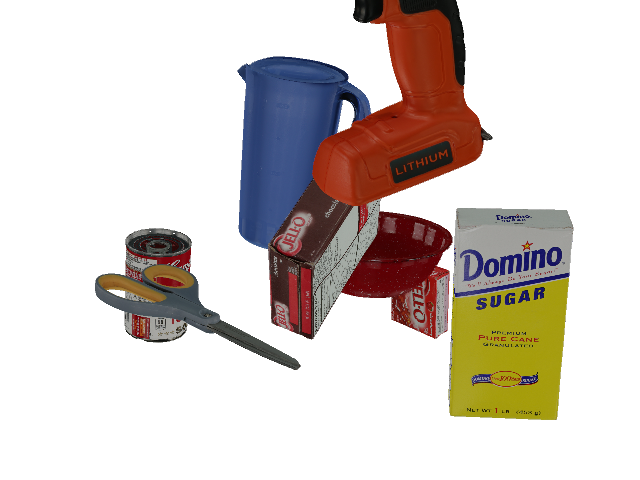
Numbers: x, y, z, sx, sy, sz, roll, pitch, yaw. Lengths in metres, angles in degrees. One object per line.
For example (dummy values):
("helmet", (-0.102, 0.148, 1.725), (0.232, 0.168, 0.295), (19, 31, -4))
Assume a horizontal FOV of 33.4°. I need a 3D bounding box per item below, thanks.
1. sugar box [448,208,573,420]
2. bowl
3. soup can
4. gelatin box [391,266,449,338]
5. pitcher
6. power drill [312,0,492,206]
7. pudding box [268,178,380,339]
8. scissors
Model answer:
("sugar box", (0.155, 0.062, 0.884), (0.093, 0.176, 0.048), (1, 24, 5))
("bowl", (0.054, 0.018, 1.094), (0.162, 0.055, 0.162), (1, 18, -1))
("soup can", (-0.171, 0.047, 1.114), (0.068, 0.102, 0.068), (5, 22, -2))
("gelatin box", (0.124, 0.070, 1.342), (0.073, 0.089, 0.030), (22, 35, 39))
("pitcher", (-0.034, -0.111, 1.402), (0.144, 0.243, 0.149), (-2, 24, -22))
("power drill", (0.027, -0.116, 0.593), (0.184, 0.188, 0.057), (-20, 36, -22))
("pudding box", (0.004, -0.001, 0.741), (0.039, 0.113, 0.090), (24, -35, 16))
("scissors", (-0.092, 0.058, 0.888), (0.202, 0.016, 0.096), (16, 23, 18))
